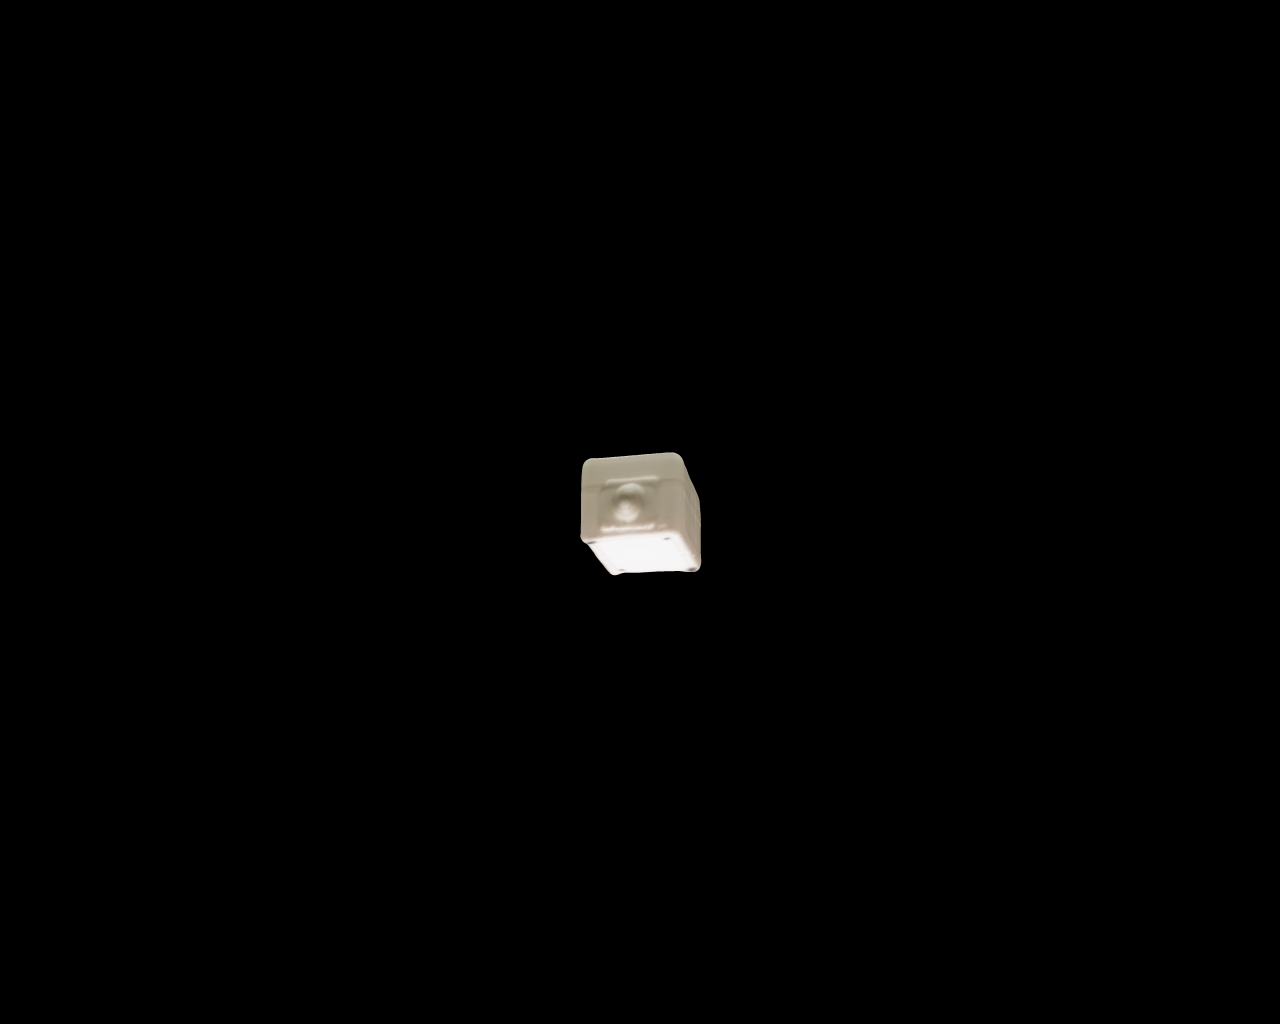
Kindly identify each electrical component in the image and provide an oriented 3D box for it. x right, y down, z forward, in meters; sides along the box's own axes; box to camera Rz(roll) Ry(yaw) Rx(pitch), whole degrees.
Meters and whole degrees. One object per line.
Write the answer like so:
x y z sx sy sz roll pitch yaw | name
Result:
0.001 -0.003 0.650 0.062 0.061 0.096 -4 -20 11 | electrical component
